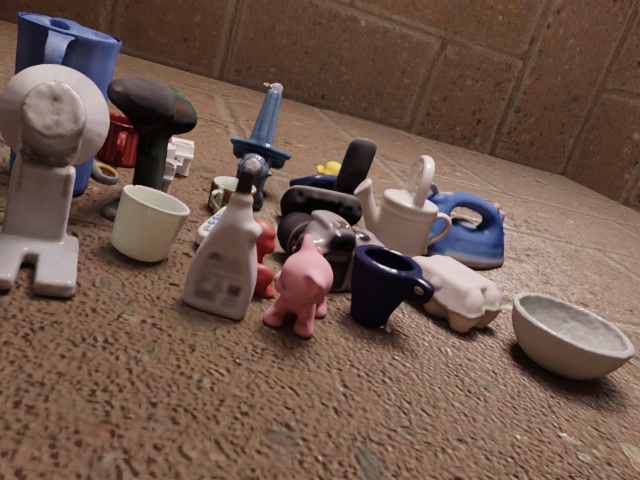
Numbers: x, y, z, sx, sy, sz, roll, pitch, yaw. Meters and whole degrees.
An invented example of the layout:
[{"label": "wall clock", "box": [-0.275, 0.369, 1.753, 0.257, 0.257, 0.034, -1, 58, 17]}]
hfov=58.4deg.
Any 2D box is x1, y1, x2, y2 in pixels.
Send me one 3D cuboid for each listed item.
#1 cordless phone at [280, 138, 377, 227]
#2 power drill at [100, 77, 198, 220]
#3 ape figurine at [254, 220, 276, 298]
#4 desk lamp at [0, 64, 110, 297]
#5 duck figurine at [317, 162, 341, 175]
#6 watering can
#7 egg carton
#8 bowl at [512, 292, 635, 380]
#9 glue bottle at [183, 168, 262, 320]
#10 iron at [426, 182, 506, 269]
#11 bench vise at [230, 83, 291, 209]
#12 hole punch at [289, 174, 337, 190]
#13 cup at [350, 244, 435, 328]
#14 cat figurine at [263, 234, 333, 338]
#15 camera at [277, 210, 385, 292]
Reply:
[{"label": "cordless phone", "box": [0.018, -0.103, 1.026, 0.148, 0.185, 0.094, 9, 21, -24]}, {"label": "power drill", "box": [-0.250, -0.130, 0.825, 0.075, 0.208, 0.230, 19, 19, 3]}, {"label": "ape figurine", "box": [-0.083, 0.019, 0.738, 0.076, 0.092, 0.078, 17, 19, -2]}, {"label": "desk lamp", "box": [-0.298, -0.079, 0.629, 0.118, 0.213, 0.202, 8, 21, -26]}, {"label": "duck figurine", "box": [0.027, -0.127, 1.255, 0.104, 0.086, 0.078, 28, 21, 27]}, {"label": "watering can", "box": [0.145, -0.054, 0.989, 0.173, 0.194, 0.100, 7, 21, -28]}, {"label": "egg carton", "box": [0.194, 0.076, 0.861, 0.108, 0.069, 0.149, -2, 27, -44]}, {"label": "bowl", "box": [0.336, 0.143, 0.794, 0.167, 0.075, 0.167, 16, 19, -5]}, {"label": "glue bottle", "box": [-0.099, 0.002, 0.644, 0.078, 0.173, 0.037, 17, 19, 0]}, {"label": "iron", "box": [0.287, -0.029, 1.127, 0.259, 0.141, 0.118, 8, 21, -27]}, {"label": "bench vise", "box": [-0.099, -0.178, 1.076, 0.122, 0.220, 0.207, 10, 20, -22]}, {"label": "hole punch", "box": [-0.003, -0.100, 1.143, 0.109, 0.091, 0.100, 4, 23, -34]}, {"label": "cup", "box": [0.087, 0.071, 0.741, 0.117, 0.095, 0.092, 30, 22, 31]}, {"label": "cat figurine", "box": [-0.017, 0.047, 0.678, 0.067, 0.118, 0.128, 19, 19, 5]}, {"label": "camera", "box": [0.008, 0.003, 0.850, 0.144, 0.101, 0.136, 4, 23, -36]}]
